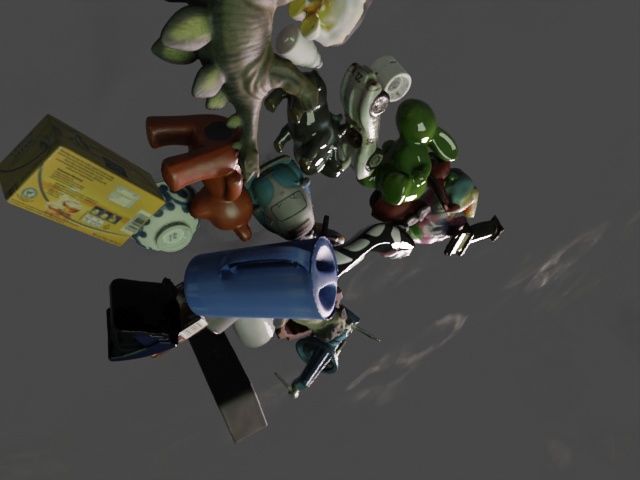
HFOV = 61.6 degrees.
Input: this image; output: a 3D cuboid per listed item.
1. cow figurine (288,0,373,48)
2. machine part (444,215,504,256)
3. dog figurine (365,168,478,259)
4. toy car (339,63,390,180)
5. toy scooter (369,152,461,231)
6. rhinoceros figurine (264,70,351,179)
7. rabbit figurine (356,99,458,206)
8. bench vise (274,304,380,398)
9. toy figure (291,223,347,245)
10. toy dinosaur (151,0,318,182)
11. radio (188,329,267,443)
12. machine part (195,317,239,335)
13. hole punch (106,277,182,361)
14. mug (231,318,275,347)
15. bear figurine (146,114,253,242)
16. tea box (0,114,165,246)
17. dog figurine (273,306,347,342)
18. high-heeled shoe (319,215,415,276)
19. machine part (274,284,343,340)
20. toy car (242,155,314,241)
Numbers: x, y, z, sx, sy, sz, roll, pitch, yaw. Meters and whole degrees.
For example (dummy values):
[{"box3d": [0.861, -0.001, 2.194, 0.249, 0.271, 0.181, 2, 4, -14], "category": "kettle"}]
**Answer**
[{"box3d": [0.043, -0.316, 0.660, 0.098, 0.068, 0.167, 5, 134, -52], "category": "cow figurine"}, {"box3d": [0.328, -0.009, 1.147, 0.139, 0.039, 0.084, -18, 140, -24], "category": "machine part"}, {"box3d": [0.208, -0.045, 1.129, 0.219, 0.109, 0.191, -21, 146, -16], "category": "dog figurine"}, {"box3d": [0.065, -0.182, 0.846, 0.056, 0.074, 0.201, -26, 147, -16], "category": "toy car"}, {"box3d": [0.193, -0.078, 1.043, 0.184, 0.135, 0.075, -37, 150, 5], "category": "toy scooter"}, {"box3d": [-0.011, -0.164, 0.804, 0.112, 0.073, 0.190, -47, 144, -21], "category": "rhinoceros figurine"}, {"box3d": [0.166, -0.158, 0.937, 0.159, 0.121, 0.170, -4, 122, -30], "category": "rabbit figurine"}, {"box3d": [0.004, 0.276, 1.297, 0.240, 0.129, 0.223, -50, -171, -38], "category": "bench vise"}, {"box3d": [-0.003, -0.001, 1.038, 0.064, 0.058, 0.154, -50, 140, 12], "category": "toy figure"}, {"box3d": [-0.078, -0.274, 0.548, 0.198, 0.105, 0.470, -14, 126, -33], "category": "toy dinosaur"}, {"box3d": [-0.183, 0.265, 1.038, 0.073, 0.230, 0.130, -23, 128, -16], "category": "radio"}, {"box3d": [-0.150, 0.097, 1.010, 0.243, 0.079, 0.079, -39, 147, 8], "category": "machine part"}, {"box3d": [-0.294, 0.134, 0.886, 0.116, 0.142, 0.092, 9, 127, -30], "category": "hole punch"}, {"box3d": [-0.136, 0.155, 1.099, 0.109, 0.081, 0.107, -28, 139, -2], "category": "mug"}, {"box3d": [-0.158, -0.077, 0.748, 0.132, 0.120, 0.195, -16, 148, -21], "category": "bear figurine"}, {"box3d": [-0.294, -0.068, 0.675, 0.098, 0.068, 0.169, -41, 146, 8], "category": "tea box"}, {"box3d": [0.001, 0.112, 1.075, 0.190, 0.121, 0.172, 21, 121, -40], "category": "dog figurine"}, {"box3d": [0.080, 0.039, 1.006, 0.248, 0.145, 0.086, 12, 168, -27], "category": "high-heeled shoe"}, {"box3d": [-0.033, 0.151, 1.209, 0.179, 0.056, 0.179, -25, 147, -17], "category": "machine part"}, {"box3d": [-0.058, -0.051, 0.882, 0.109, 0.103, 0.161, -30, 145, -7], "category": "toy car"}]
